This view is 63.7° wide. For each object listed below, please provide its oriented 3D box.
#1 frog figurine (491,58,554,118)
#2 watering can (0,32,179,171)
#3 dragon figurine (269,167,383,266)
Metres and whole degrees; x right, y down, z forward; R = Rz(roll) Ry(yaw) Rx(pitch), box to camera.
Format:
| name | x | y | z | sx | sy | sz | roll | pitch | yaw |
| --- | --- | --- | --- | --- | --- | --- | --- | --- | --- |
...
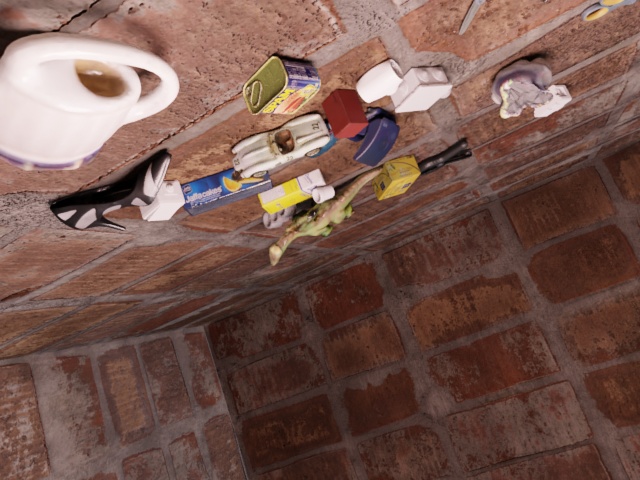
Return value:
| name | x | y | z | sx | sy | sz | roll | pitch | yaw |
| --- | --- | --- | --- | --- | --- | --- | --- | --- | --- |
| frog figurine | 0.459 | -0.358 | 1.170 | 0.135 | 0.122 | 0.163 | -43 | -168 | 42 |
| watering can | -0.336 | -0.165 | 0.588 | 0.349 | 0.105 | 0.221 | -10 | 165 | -46 |
| dragon figurine | 0.004 | -0.074 | 1.460 | 0.406 | 0.122 | 0.245 | -42 | 179 | 16 |
